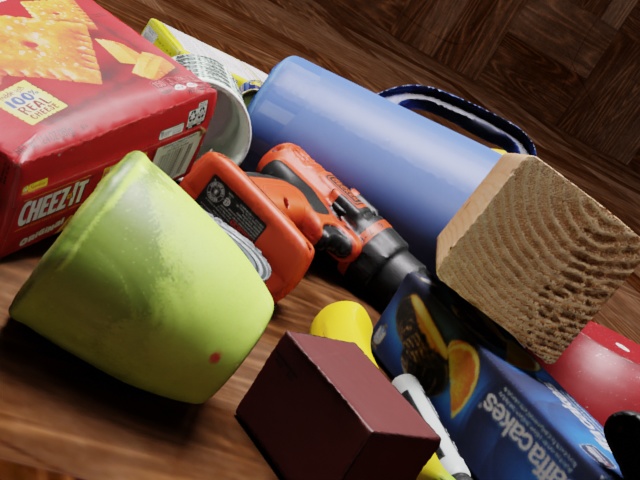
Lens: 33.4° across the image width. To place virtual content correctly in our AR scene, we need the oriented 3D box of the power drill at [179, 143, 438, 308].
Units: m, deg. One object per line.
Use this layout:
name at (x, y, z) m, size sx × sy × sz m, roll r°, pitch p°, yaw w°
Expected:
power drill at (-0.005, 0.001, 0.736) m, size 0.184 × 0.057 × 0.187 m, roll 42°, pitch 16°, yaw 18°

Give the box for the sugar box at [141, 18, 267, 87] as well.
sugar box at (-0.094, -0.156, 1.070) m, size 0.176 × 0.048 × 0.093 m, roll 24°, pitch 17°, yaw -38°

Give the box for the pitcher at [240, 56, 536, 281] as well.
pitcher at (0.058, -0.060, 0.890) m, size 0.243 × 0.145 × 0.149 m, roll 29°, pitch 19°, yaw 4°

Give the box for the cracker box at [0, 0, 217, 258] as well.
cracker box at (-0.188, -0.098, 0.590) m, size 0.214 × 0.072 × 0.163 m, roll 37°, pitch 34°, yaw 15°

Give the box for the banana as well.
banana at (0.023, 0.079, 0.594) m, size 0.069 × 0.037 × 0.198 m, roll 43°, pitch 10°, yaw -29°

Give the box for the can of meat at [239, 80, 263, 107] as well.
can of meat at (-0.038, -0.104, 0.993) m, size 0.102 × 0.057 × 0.084 m, roll 29°, pitch 13°, yaw -12°

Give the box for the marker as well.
marker at (0.065, 0.114, 0.588) m, size 0.020 × 0.020 × 0.121 m, roll 24°, pitch 17°, yaw -24°

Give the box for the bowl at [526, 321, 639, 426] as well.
bowl at (0.212, 0.102, 0.798) m, size 0.162 × 0.055 × 0.162 m, roll 25°, pitch 11°, yaw -5°

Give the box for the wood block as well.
wood block at (0.137, 0.002, 0.706) m, size 0.090 × 0.091 × 0.206 m, roll 38°, pitch 8°, yaw 2°

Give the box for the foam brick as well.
foam brick at (0.008, 0.087, 0.501) m, size 0.051 × 0.053 × 0.078 m, roll 16°, pitch 22°, yaw -43°

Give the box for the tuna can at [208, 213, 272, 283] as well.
tuna can at (-0.073, 0.012, 0.615) m, size 0.086 × 0.034 × 0.086 m, roll 29°, pitch 16°, yaw -9°

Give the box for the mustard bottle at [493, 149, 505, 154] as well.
mustard bottle at (0.168, -0.008, 1.019) m, size 0.096 × 0.058 × 0.191 m, roll 1°, pitch 43°, yaw -5°

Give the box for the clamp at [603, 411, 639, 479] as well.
clamp at (0.187, 0.167, 0.529) m, size 0.171 × 0.039 × 0.120 m, roll 39°, pitch 52°, yaw -25°
